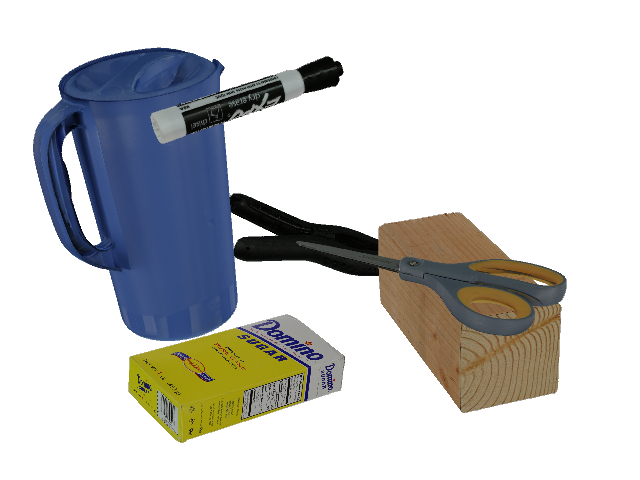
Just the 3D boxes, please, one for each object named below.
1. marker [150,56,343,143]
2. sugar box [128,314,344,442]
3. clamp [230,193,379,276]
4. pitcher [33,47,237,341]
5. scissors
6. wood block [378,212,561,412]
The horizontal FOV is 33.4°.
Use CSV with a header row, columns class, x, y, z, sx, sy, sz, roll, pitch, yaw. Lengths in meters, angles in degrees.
class,x,y,z,sx,sy,sz,roll,pitch,yaw
marker,-0.041,-0.085,0.635,0.121,0.020,0.020,-21,7,-18
sugar box,-0.074,0.120,0.968,0.175,0.048,0.093,-16,33,-35
clamp,-0.006,0.006,1.175,0.210,0.036,0.164,16,19,-5
pitcher,-0.147,-0.034,0.925,0.149,0.243,0.145,-5,27,1
scissors,0.070,0.031,0.750,0.202,0.016,0.096,5,27,12
wood block,0.128,0.057,0.969,0.090,0.090,0.206,-9,25,-13
